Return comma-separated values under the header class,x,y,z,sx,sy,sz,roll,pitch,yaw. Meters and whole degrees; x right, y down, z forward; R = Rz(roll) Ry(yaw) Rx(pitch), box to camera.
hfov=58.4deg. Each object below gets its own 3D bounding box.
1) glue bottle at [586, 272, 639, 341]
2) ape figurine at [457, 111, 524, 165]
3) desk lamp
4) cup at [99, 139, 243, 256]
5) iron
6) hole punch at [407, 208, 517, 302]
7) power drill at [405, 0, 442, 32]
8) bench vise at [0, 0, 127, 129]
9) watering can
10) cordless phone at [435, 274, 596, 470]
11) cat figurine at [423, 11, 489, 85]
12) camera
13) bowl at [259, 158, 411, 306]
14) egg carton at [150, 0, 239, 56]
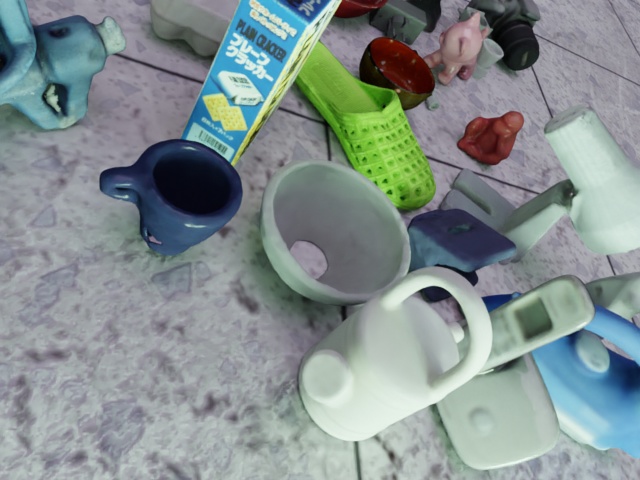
class,x,y,z,sx,sy,sz,roll,pitch,yaw
glue bottle,0.370,0.070,0.705,0.037,0.173,0.078,26,48,-14
ape figurine,0.264,-0.158,0.855,0.076,0.092,0.077,-6,63,-35
desk lamp,0.300,-0.056,0.721,0.203,0.213,0.118,39,46,-3
cup,-0.138,-0.028,0.504,0.118,0.094,0.091,2,58,-32
iron,0.296,0.122,0.643,0.258,0.141,0.119,38,47,-4
hole punch,0.156,0.005,0.671,0.109,0.091,0.101,-16,68,-39
power drill,0.227,-0.465,0.967,0.076,0.208,0.230,33,47,-8
bench vise,-0.257,-0.180,0.450,0.121,0.219,0.208,43,46,1
watering can,0.062,0.097,0.475,0.101,0.193,0.173,47,47,5
cordless phone,0.192,0.126,0.544,0.094,0.184,0.147,-2,60,-33
cat figurine,0.232,-0.316,0.928,0.128,0.117,0.067,-30,77,-42
camera,0.357,-0.398,1.077,0.143,0.100,0.136,9,55,-28
bowl,0.005,0.002,0.588,0.168,0.074,0.167,17,51,-22
egg carton,-0.129,-0.274,0.701,0.151,0.069,0.107,18,51,-21
